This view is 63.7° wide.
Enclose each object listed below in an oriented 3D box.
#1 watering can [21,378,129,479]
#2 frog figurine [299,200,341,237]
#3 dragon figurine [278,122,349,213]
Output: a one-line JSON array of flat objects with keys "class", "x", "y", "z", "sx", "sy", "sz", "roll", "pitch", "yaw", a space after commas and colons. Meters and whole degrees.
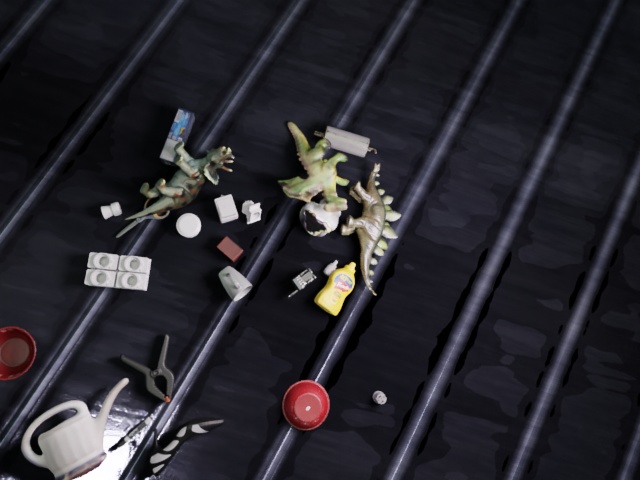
[{"class": "watering can", "x": -0.718, "y": 0.589, "z": 1.569, "sx": 0.349, "sy": 0.225, "sz": 0.103, "roll": -26, "pitch": -5, "yaw": -13}, {"class": "frog figurine", "x": 0.006, "y": -0.093, "z": 1.841, "sx": 0.138, "sy": 0.120, "sz": 0.163, "roll": 28, "pitch": 40, "yaw": 5}, {"class": "dragon figurine", "x": -0.043, "y": -0.243, "z": 1.815, "sx": 0.246, "sy": 0.414, "sz": 0.119, "roll": -39, "pitch": -20, "yaw": -30}]
